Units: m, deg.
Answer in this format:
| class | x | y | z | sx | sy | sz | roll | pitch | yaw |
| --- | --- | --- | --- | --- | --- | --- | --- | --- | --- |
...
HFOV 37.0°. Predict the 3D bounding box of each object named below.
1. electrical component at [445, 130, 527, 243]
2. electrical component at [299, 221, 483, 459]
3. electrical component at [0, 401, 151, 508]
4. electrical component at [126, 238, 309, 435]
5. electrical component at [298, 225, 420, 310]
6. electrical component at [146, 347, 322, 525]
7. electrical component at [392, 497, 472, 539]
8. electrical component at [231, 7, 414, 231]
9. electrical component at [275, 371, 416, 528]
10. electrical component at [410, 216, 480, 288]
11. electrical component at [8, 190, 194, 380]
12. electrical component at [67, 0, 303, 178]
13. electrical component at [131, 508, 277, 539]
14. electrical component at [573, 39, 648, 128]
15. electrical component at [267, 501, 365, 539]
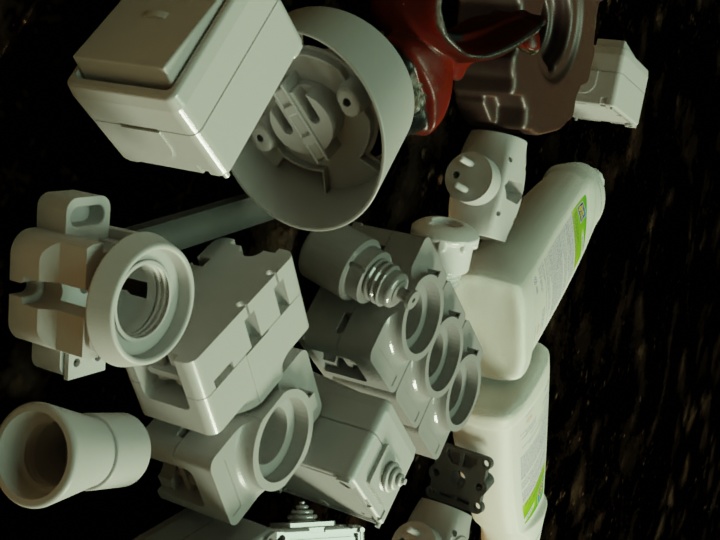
| class | x | y | z | sx | sy | sz | roll | pitch | yaw |
| --- | --- | --- | --- | --- | --- | --- | --- | --- | --- |
| electrical component | 0.087 | -0.064 | 0.787 | 0.079 | 0.043 | 0.077 | 14 | 88 | -61 |
| electrical component | 0.029 | 0.051 | 0.710 | 0.089 | 0.062 | 0.150 | -63 | 148 | -24 |
| electrical component | -0.124 | 0.081 | 0.477 | 0.065 | 0.044 | 0.044 | 16 | 87 | -66 |
| electrical component | -0.071 | 0.034 | 0.541 | 0.089 | 0.050 | 0.055 | -50 | 141 | -41 |
| electrical component | 0.000 | 0.000 | 0.631 | 0.040 | 0.078 | 0.040 | -42 | 149 | -33 |
| electrical component | -0.063 | 0.082 | 0.568 | 0.089 | 0.056 | 0.050 | -51 | 141 | -39 |
| electrical component | 0.049 | 0.215 | 0.826 | 0.079 | 0.044 | 0.077 | 44 | 62 | -56 |
| electrical component | -0.023 | -0.077 | 0.535 | 0.064 | 0.099 | 0.099 | -55 | 144 | -45 |
| electrical component | -0.012 | 0.101 | 0.623 | 0.061 | 0.096 | 0.061 | -61 | 147 | -27 |
| electrical component | 0.056 | -0.005 | 0.756 | 0.048 | 0.048 | 0.062 | -22 | 127 | -56 |
| electrical component | -0.109 | 0.009 | 0.458 | 0.058 | 0.057 | 0.078 | -14 | 112 | -58 |
| electrical component | -0.074 | -0.099 | 0.473 | 0.096 | 0.062 | 0.061 | -64 | 148 | -23 |
| electrical component | -0.087 | 0.163 | 0.551 | 0.096 | 0.061 | 0.061 | -20 | 118 | -57 |
| electrical component | 0.215 | -0.165 | 0.954 | 0.096 | 0.062 | 0.061 | 10 | 92 | -61 |
| electrical component | -0.037 | 0.183 | 0.623 | 0.062 | 0.061 | 0.096 | 4 | 77 | -29 |
